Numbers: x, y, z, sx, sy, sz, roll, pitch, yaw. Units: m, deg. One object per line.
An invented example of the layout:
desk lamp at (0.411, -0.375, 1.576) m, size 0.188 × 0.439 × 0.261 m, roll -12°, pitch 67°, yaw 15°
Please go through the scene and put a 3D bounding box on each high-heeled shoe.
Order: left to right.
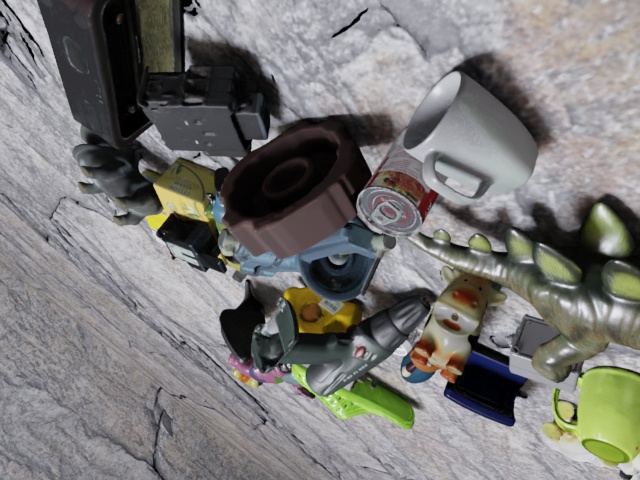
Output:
high-heeled shoe at (-0.140, 0.185, 1.024) m, size 0.086 × 0.249 × 0.145 m, roll -1°, pitch 121°, yaw -1°

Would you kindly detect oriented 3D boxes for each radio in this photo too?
radio at (-0.219, -0.215, 0.590) m, size 0.073 × 0.131 × 0.229 m, roll 32°, pitch 150°, yaw 7°

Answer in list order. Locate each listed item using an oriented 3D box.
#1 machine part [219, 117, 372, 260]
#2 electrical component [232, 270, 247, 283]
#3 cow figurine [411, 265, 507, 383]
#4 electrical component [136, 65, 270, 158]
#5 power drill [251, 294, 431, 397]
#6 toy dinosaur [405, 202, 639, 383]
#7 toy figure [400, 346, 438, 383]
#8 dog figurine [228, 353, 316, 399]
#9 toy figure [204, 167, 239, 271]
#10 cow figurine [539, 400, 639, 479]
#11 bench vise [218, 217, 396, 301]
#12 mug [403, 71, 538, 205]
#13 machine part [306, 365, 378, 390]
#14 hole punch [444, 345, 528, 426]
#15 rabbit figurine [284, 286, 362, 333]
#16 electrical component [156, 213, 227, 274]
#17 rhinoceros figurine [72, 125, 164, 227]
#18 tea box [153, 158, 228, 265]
machine part at (-0.028, -0.058, 0.590) m, size 0.180 × 0.179 × 0.056 m, roll 4°, pitch 142°, yaw 41°
electrical component at (-0.130, 0.046, 0.945) m, size 0.021 × 0.063 × 0.094 m, roll 37°, pitch 151°, yaw -5°
cow figurine at (0.179, 0.107, 0.703) m, size 0.086 × 0.127 × 0.194 m, roll 24°, pitch 163°, yaw 17°
electrical component at (-0.127, -0.147, 0.625) m, size 0.134 × 0.058 × 0.114 m, roll 2°, pitch 162°, yaw 7°
power drill at (0.021, 0.137, 0.768) m, size 0.207 × 0.086 × 0.232 m, roll 12°, pitch 131°, yaw -40°
toy dinosaur at (0.280, 0.057, 0.539) m, size 0.472 × 0.105 × 0.198 m, roll 12°, pitch 140°, yaw 22°
toy figure at (0.170, 0.192, 0.868) m, size 0.058 × 0.064 × 0.154 m, roll 34°, pitch 151°, yaw 10°
dog figurine at (-0.091, 0.294, 1.227) m, size 0.219 × 0.108 × 0.191 m, roll 18°, pitch 146°, yaw 20°
toy figure at (-0.122, -0.026, 0.809) m, size 0.082 × 0.089 × 0.180 m, roll 26°, pitch 151°, yaw 21°
cow figurine at (0.416, 0.308, 0.793) m, size 0.168 × 0.068 × 0.098 m, roll 18°, pitch 152°, yaw 31°
bench vise at (-0.004, 0.008, 0.680) m, size 0.223 × 0.129 × 0.241 m, roll 25°, pitch 161°, yaw -26°
mug at (0.138, -0.079, 0.476) m, size 0.107 × 0.109 × 0.081 m, roll 27°, pitch 149°, yaw -14°
machine part at (0.004, 0.224, 1.061) m, size 0.243 × 0.079 × 0.079 m, roll 25°, pitch 149°, yaw 12°
hole punch at (0.250, 0.232, 0.826) m, size 0.142 × 0.092 × 0.115 m, roll 19°, pitch 153°, yaw 16°
rabbit figurine at (-0.016, 0.166, 0.954) m, size 0.163 × 0.122 × 0.173 m, roll 23°, pitch 150°, yaw 27°
electrical component at (-0.187, 0.010, 0.829) m, size 0.119 × 0.048 × 0.074 m, roll 14°, pitch 146°, yaw 27°
rhinoceros figurine at (-0.326, -0.111, 0.858) m, size 0.190 × 0.112 × 0.073 m, roll 48°, pitch 147°, yaw 10°
tea box at (-0.192, -0.041, 0.877) m, size 0.098 × 0.068 × 0.169 m, roll 20°, pitch 148°, yaw 21°
